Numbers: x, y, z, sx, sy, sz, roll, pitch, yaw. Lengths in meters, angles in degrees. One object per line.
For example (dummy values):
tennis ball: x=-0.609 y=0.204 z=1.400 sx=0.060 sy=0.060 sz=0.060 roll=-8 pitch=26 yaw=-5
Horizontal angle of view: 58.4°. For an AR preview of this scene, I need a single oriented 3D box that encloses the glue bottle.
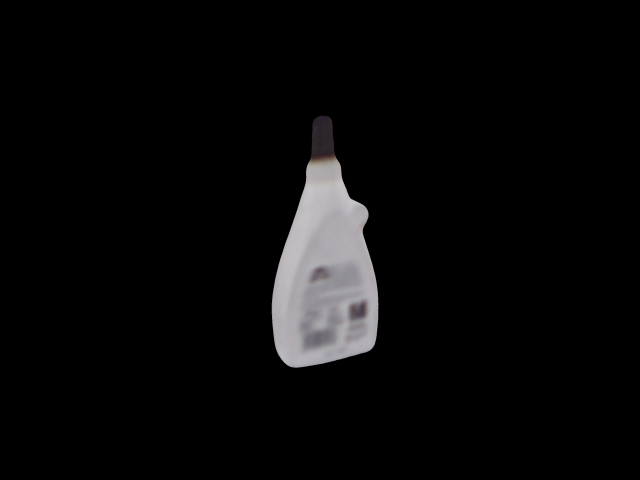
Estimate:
glue bottle: x=0.004 y=0.001 z=0.400 sx=0.078 sy=0.173 sz=0.037 roll=-8 pitch=20 yaw=-22
